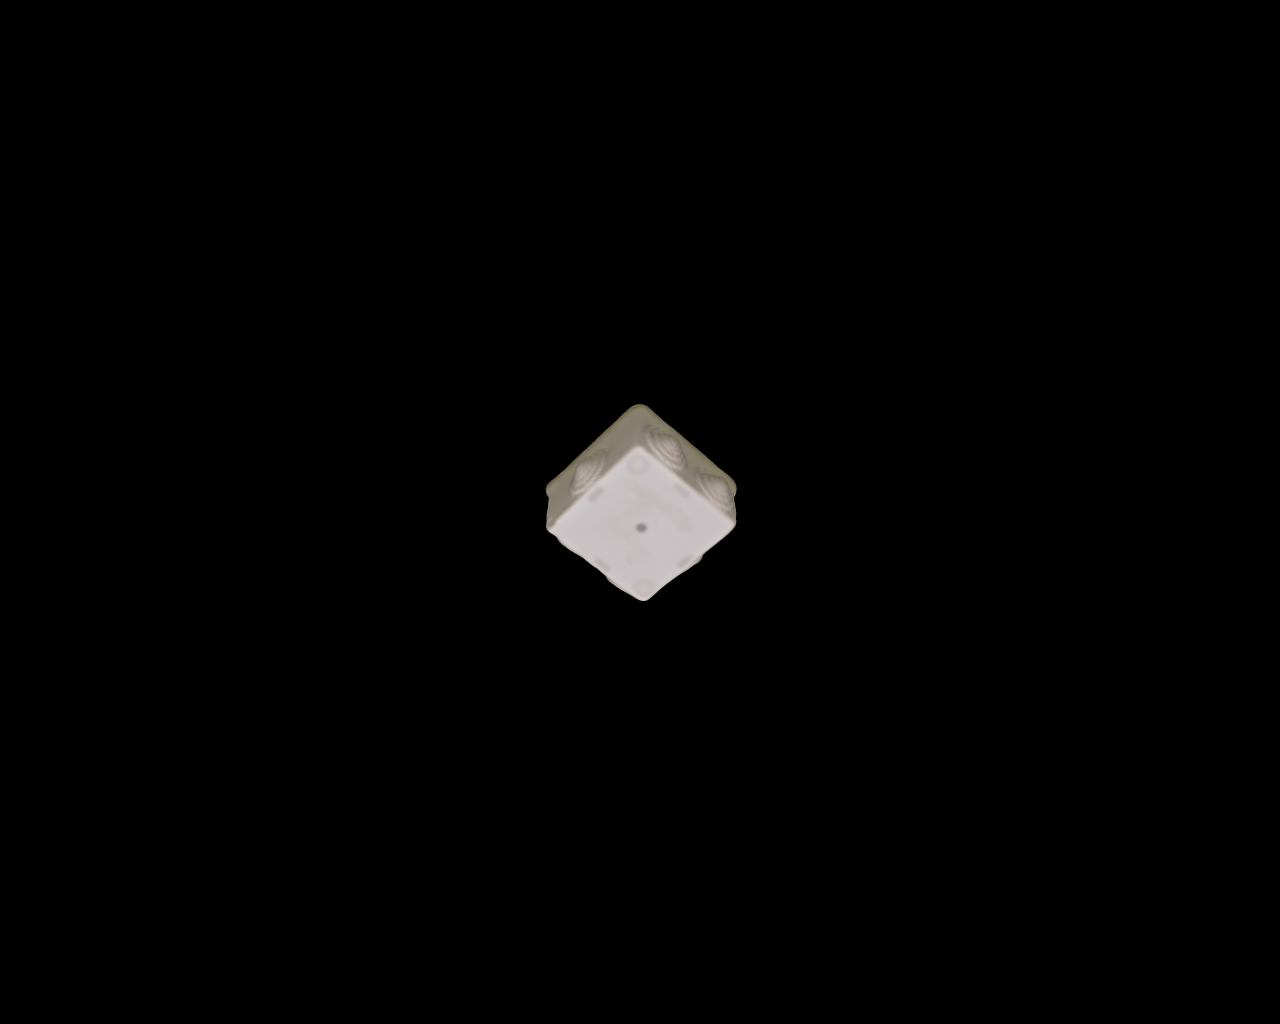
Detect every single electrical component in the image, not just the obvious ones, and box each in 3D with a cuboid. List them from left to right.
[{"bbox_3d":[0.001,-0.003,0.650,0.099,0.099,0.048,39,24,-22],"label":"electrical component"}]
